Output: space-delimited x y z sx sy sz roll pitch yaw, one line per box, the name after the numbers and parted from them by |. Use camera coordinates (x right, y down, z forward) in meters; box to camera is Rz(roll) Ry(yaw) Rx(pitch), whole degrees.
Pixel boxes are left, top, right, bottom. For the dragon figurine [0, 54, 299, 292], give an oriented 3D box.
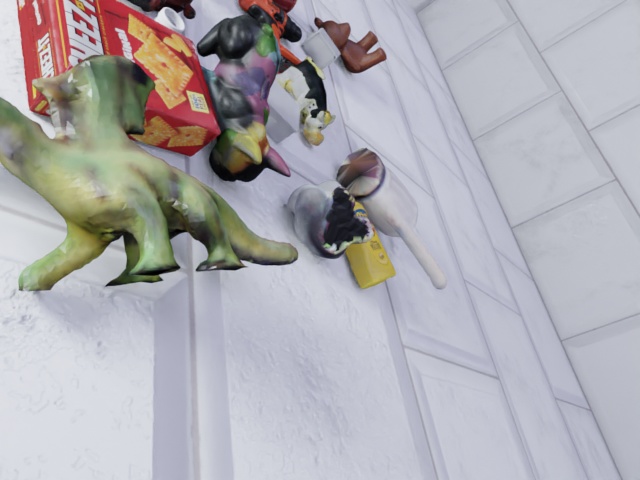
-0.169 -0.075 0.507 0.411 0.121 0.244 -1 75 -59 | dragon figurine

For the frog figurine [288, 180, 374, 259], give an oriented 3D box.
0.003 -0.043 0.862 0.136 0.122 0.161 30 2 -31 | frog figurine

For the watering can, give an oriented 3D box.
0.144 -0.060 1.045 0.221 0.103 0.355 43 14 -32 | watering can
